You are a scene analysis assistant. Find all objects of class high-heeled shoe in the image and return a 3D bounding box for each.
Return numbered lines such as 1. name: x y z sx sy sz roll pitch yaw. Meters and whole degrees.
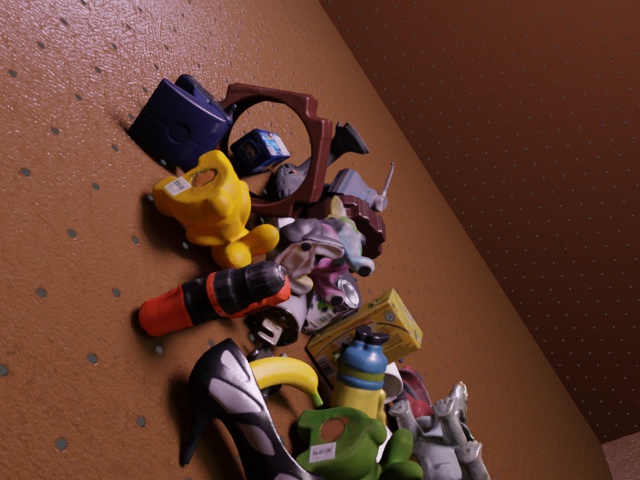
1. high-heeled shoe: -0.043 0.221 0.618 0.249 0.086 0.145 27 64 -10

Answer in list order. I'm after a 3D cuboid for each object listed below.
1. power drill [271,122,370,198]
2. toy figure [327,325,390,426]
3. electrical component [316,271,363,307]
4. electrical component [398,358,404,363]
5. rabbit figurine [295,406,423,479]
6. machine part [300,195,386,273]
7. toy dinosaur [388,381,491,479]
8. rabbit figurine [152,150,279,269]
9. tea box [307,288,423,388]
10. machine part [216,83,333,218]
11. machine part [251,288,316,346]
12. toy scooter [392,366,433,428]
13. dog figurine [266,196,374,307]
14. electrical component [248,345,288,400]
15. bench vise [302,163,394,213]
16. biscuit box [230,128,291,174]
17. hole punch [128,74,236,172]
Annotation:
1. power drill: -0.007 -0.137 1.048 0.086 0.207 0.232 46 3 -18
2. toy figure: 0.056 0.227 0.832 0.089 0.082 0.180 7 96 -37
3. electrical component: 0.031 0.105 1.044 0.114 0.058 0.134 39 29 -35
4. electrical component: 0.124 0.207 1.118 0.119 0.048 0.075 55 23 -11
5. rabbit figurine: 0.059 0.314 0.753 0.121 0.159 0.170 -100 166 -61
6. machine part: 0.043 -0.008 1.067 0.179 0.179 0.056 42 31 -35
7. toy dinosaur: 0.204 0.369 0.816 0.192 0.131 0.405 62 11 -21
8. rabbit figurine: -0.130 -0.020 0.765 0.163 0.122 0.173 29 -33 37
9. tea box: 0.075 0.167 0.904 0.098 0.170 0.068 58 18 -5
10. machine part: -0.088 -0.146 0.884 0.087 0.202 0.200 -37 138 -73
11. machine part: -0.050 0.093 0.864 0.079 0.079 0.243 53 22 -14
12. toy scooter: 0.167 0.307 1.048 0.135 0.075 0.184 46 23 -31
13. dog figurine: -0.002 -0.003 0.878 0.191 0.108 0.219 25 25 -20
14. electrical component: -0.077 0.182 0.764 0.063 0.021 0.094 54 31 -10
15. bench vise: 0.070 -0.058 1.166 0.240 0.224 0.129 52 45 -43
16. biscuit box: -0.112 -0.169 1.036 0.059 0.063 0.202 59 11 -3
17. hole punch: -0.209 -0.175 0.811 0.116 0.142 0.092 43 22 -2
